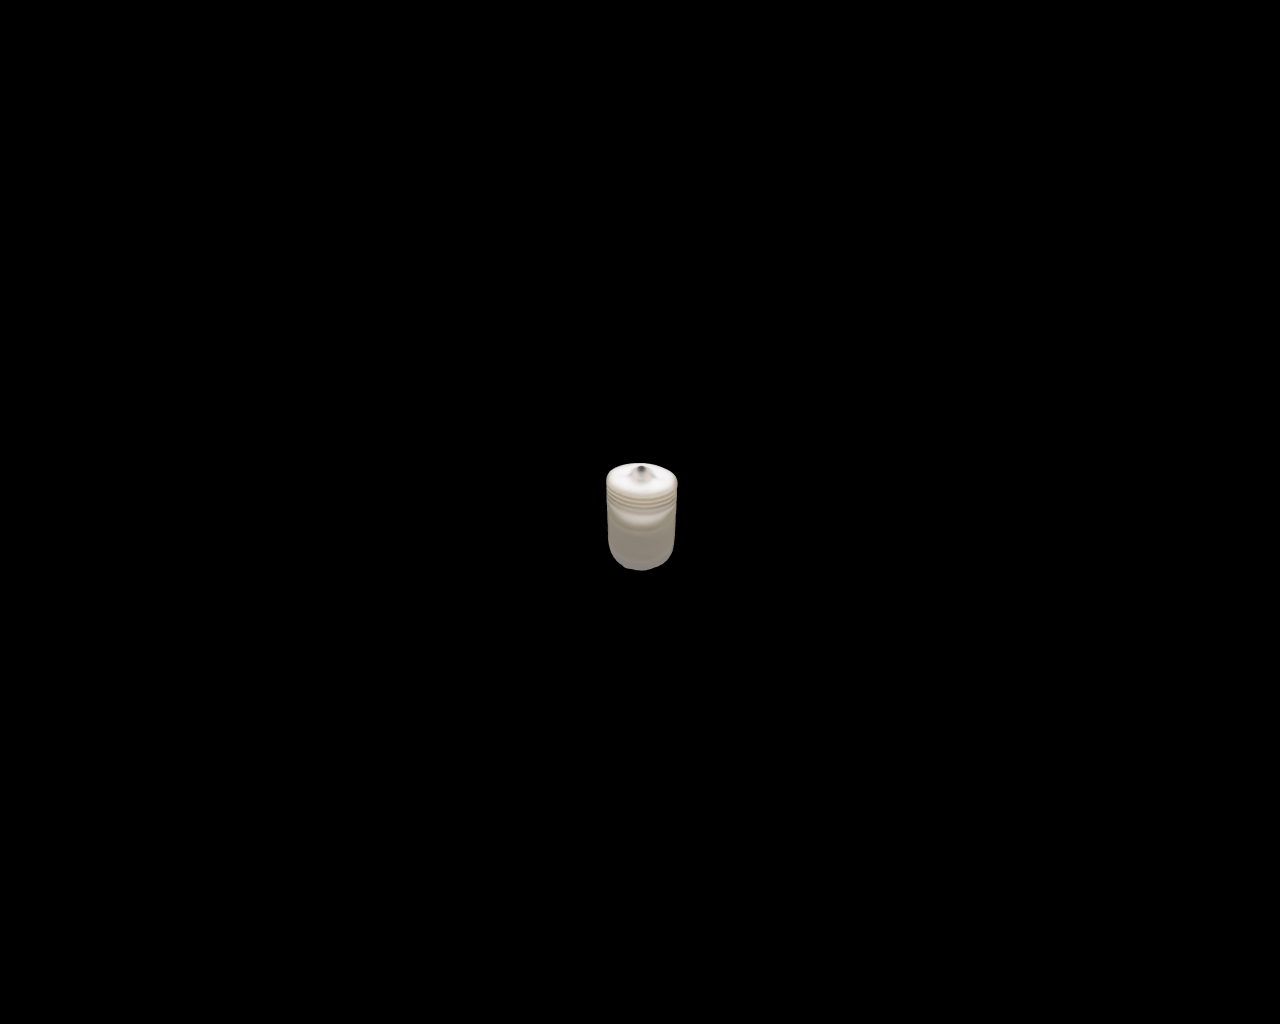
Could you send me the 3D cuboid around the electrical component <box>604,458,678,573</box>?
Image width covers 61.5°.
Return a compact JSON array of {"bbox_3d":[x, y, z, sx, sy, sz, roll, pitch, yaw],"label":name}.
[{"bbox_3d":[0.001,-0.003,0.650,0.043,0.043,0.080,0,-36,0],"label":"electrical component"}]
